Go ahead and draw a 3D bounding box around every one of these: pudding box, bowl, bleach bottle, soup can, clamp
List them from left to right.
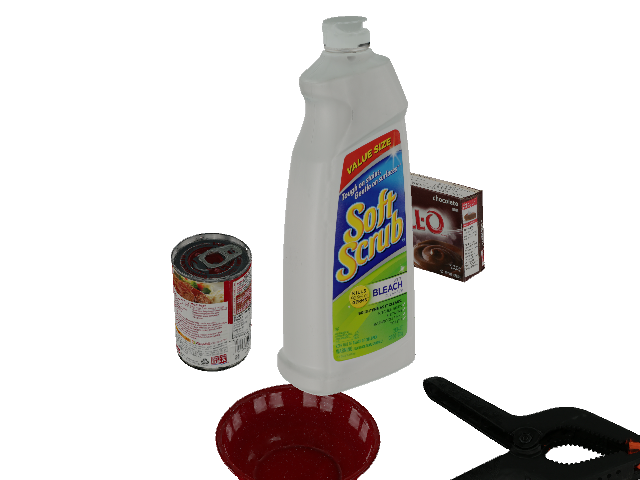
[{"bbox_3d":[-0.093,0.054,0.922,0.068,0.102,0.068,2,35,-1],"label":"soup can"},{"bbox_3d":[-0.022,0.212,1.056,0.162,0.055,0.162,1,30,0],"label":"bowl"},{"bbox_3d":[0.015,-0.025,0.736,0.102,0.251,0.068,-15,23,-30],"label":"bleach bottle"},{"bbox_3d":[0.113,-0.017,1.086,0.039,0.090,0.114,-25,29,-39],"label":"pudding box"},{"bbox_3d":[0.167,0.186,0.896,0.210,0.036,0.164,3,40,23],"label":"clamp"}]
